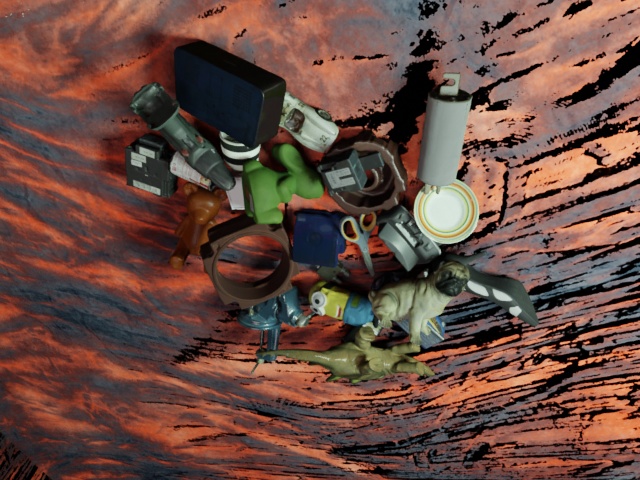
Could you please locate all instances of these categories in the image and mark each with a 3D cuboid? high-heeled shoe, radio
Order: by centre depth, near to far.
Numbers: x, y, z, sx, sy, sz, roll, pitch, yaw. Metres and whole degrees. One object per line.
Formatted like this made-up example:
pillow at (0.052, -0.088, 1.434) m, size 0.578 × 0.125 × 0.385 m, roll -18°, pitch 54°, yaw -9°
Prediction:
radio at (-0.179, -0.281, 1.038) m, size 0.230 × 0.073 × 0.131 m, roll 32°, pitch 133°, yaw 23°
high-heeled shoe at (0.354, 0.119, 1.171) m, size 0.145 × 0.086 × 0.248 m, roll -32°, pitch 104°, yaw 37°

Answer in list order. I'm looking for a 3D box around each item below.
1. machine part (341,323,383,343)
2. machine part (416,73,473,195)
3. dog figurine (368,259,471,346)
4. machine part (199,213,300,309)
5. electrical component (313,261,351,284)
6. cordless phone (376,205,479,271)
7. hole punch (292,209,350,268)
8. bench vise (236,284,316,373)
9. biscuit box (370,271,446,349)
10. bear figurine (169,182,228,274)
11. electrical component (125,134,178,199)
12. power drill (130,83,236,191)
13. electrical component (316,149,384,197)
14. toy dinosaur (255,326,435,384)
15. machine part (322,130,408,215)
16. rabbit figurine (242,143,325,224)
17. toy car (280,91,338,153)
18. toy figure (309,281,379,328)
machine part at (0.106, 0.231, 1.366) m, size 0.084 × 0.039 × 0.139 m, roll 30°, pitch 128°, yaw -11°
machine part at (0.228, -0.189, 0.995) m, size 0.079 × 0.079 × 0.242 m, roll 11°, pitch 126°, yaw 12°
dog figurine at (0.206, 0.099, 1.138) m, size 0.172 × 0.121 × 0.190 m, roll 28°, pitch 111°, yaw 9°
machine part at (-0.160, 0.047, 1.243) m, size 0.201 × 0.087 × 0.200 m, roll -21°, pitch 121°, yaw -4°
electrical component at (0.024, 0.067, 1.288) m, size 0.094 × 0.021 × 0.063 m, roll 37°, pitch 128°, yaw -7°
cordless phone at (0.223, -0.035, 1.120) m, size 0.184 × 0.089 × 0.146 m, roll -35°, pitch 106°, yaw 23°
hole punch at (-0.002, -0.004, 1.208) m, size 0.142 × 0.092 × 0.115 m, roll 8°, pitch 123°, yaw 19°
bench vise at (-0.124, 0.218, 1.375) m, size 0.224 × 0.129 × 0.240 m, roll 15°, pitch 111°, yaw 19°
biscuit box at (0.207, 0.165, 1.267) m, size 0.202 × 0.059 × 0.063 m, roll 43°, pitch 128°, yaw -13°
bear figurine at (-0.281, -0.031, 1.267) m, size 0.120 × 0.132 × 0.195 m, roll 11°, pitch 135°, yaw -11°
electrical component at (-0.387, -0.174, 1.243) m, size 0.115 × 0.058 × 0.134 m, roll 19°, pitch 128°, yaw 3°
power drill at (-0.273, -0.210, 1.079) m, size 0.086 × 0.207 × 0.232 m, roll -46°, pitch 67°, yaw 2°
electrical component at (0.062, -0.134, 1.043) m, size 0.119 × 0.048 × 0.074 m, roll -6°, pitch 124°, yaw 28°
toy dinosaur at (0.084, 0.292, 1.305) m, size 0.471 × 0.105 × 0.198 m, roll 18°, pitch 145°, yaw -26°
machine part at (0.091, -0.135, 1.098) m, size 0.180 × 0.056 × 0.179 m, roll 11°, pitch 128°, yaw 14°
rabbit figurine at (-0.076, -0.123, 1.133) m, size 0.170 × 0.121 × 0.159 m, roll -12°, pitch 102°, yaw -19°
toy car at (-0.057, -0.250, 1.068) m, size 0.202 × 0.056 × 0.073 m, roll 32°, pitch 129°, yaw -4°
toy figure at (0.059, 0.156, 1.295) m, size 0.180 × 0.089 × 0.082 m, roll 14°, pitch 101°, yaw 8°
